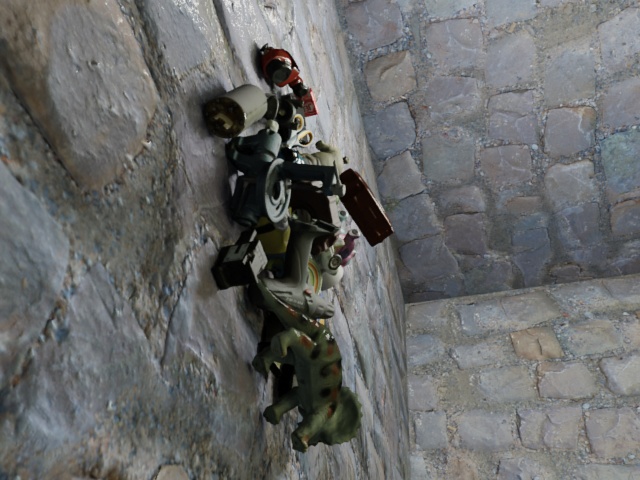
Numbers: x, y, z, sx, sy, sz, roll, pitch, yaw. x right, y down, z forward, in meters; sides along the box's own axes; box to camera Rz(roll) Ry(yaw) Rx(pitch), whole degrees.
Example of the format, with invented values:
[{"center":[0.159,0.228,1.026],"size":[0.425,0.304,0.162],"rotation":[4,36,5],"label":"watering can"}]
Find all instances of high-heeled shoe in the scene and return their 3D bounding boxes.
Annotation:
[{"center":[-0.071,0.212,1.133],"size":[0.145,0.086,0.248],"rotation":[-19,83,-47],"label":"high-heeled shoe"}]

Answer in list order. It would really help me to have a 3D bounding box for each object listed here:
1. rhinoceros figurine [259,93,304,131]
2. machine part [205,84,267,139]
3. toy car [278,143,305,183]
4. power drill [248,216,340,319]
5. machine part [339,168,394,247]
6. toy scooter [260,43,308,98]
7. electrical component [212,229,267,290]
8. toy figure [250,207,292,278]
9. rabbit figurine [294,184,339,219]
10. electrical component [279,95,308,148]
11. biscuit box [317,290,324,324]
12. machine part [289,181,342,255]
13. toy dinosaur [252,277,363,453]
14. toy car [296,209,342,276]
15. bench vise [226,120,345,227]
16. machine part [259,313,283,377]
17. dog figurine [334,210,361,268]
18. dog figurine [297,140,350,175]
[{"center":[-0.097,-0.300,1.242],"size":[0.190,0.112,0.073],"rotation":[-98,-156,-78],"label":"rhinoceros figurine"},{"center":[-0.156,-0.247,1.020],"size":[0.243,0.079,0.079],"rotation":[-70,148,-64],"label":"machine part"},{"center":[-0.083,-0.156,1.241],"size":[0.161,0.109,0.103],"rotation":[56,3,-36],"label":"toy car"},{"center":[-0.030,0.060,1.076],"size":[0.232,0.086,0.207],"rotation":[9,106,-44],"label":"power drill"},{"center":[0.117,-0.095,1.506],"size":[0.200,0.087,0.201],"rotation":[55,3,-18],"label":"machine part"},{"center":[-0.103,-0.451,1.384],"size":[0.183,0.075,0.135],"rotation":[17,44,-64],"label":"toy scooter"},{"center":[-0.134,0.031,0.928],"size":[0.119,0.075,0.047],"rotation":[-81,157,-61],"label":"electrical component"},{"center":[-0.093,0.006,1.106],"size":[0.082,0.089,0.179],"rotation":[-102,-176,-59],"label":"toy figure"},{"center":[-0.025,-0.056,1.353],"size":[0.159,0.121,0.170],"rotation":[2,88,-72],"label":"rabbit figurine"},{"center":[-0.077,-0.318,1.442],"size":[0.115,0.058,0.134],"rotation":[-30,110,-78],"label":"electrical component"},{"center":[-0.025,0.207,1.282],"size":[0.062,0.059,0.203],"rotation":[69,18,-44],"label":"biscuit box"},{"center":[-0.042,-0.046,1.164],"size":[0.056,0.179,0.179],"rotation":[-30,111,-70],"label":"machine part"},{"center":[-0.016,0.241,1.007],"size":[0.192,0.131,0.404],"rotation":[-20,111,-46],"label":"toy dinosaur"},{"center":[-0.003,-0.004,1.256],"size":[0.074,0.056,0.201],"rotation":[34,-34,56],"label":"toy car"},{"center":[-0.064,-0.123,1.011],"size":[0.128,0.241,0.223],"rotation":[68,34,-54],"label":"bench vise"},{"center":[-0.090,0.198,1.075],"size":[0.084,0.039,0.139],"rotation":[55,29,-44],"label":"machine part"},{"center":[0.029,0.031,1.547],"size":[0.109,0.191,0.219],"rotation":[53,-30,26],"label":"dog figurine"},{"center":[-0.010,-0.194,1.406],"size":[0.190,0.172,0.121],"rotation":[-66,134,-79],"label":"dog figurine"}]
